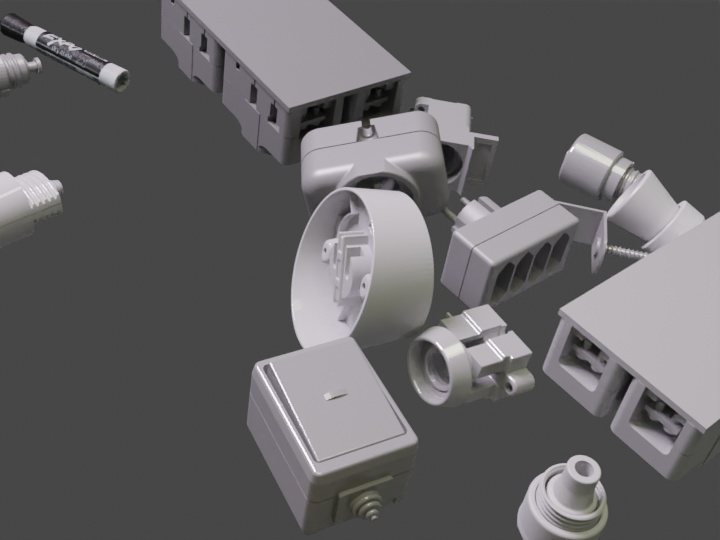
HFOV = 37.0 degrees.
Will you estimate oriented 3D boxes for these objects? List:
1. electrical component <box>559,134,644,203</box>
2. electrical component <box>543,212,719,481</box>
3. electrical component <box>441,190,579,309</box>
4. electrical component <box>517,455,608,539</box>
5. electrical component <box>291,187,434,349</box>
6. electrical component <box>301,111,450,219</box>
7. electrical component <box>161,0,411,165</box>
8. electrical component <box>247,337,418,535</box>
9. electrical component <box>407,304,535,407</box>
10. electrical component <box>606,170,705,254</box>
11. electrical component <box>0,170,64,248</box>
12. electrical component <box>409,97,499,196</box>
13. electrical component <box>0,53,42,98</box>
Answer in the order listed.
[{"bbox_3d":[0.183,-0.068,0.787,0.078,0.040,0.040,30,47,19],"label":"electrical component"},{"bbox_3d":[0.215,0.040,0.665,0.186,0.060,0.105,-26,54,-33],"label":"electrical component"},{"bbox_3d":[0.086,-0.023,0.715,0.083,0.047,0.076,-26,54,-32],"label":"electrical component"},{"bbox_3d":[0.107,0.121,0.556,0.043,0.062,0.043,6,43,-5],"label":"electrical component"},{"bbox_3d":[0.000,0.000,0.640,0.064,0.099,0.099,-4,45,-24],"label":"electrical component"},{"bbox_3d":[0.010,-0.063,0.722,0.095,0.053,0.059,-9,44,5],"label":"electrical component"},{"bbox_3d":[-0.063,-0.162,0.821,0.105,0.060,0.186,-22,52,-30],"label":"electrical component"},{"bbox_3d":[-0.013,0.088,0.567,0.062,0.061,0.096,-14,49,-24],"label":"electrical component"},{"bbox_3d":[0.062,0.053,0.632,0.055,0.048,0.066,-13,47,-34],"label":"electrical component"},{"bbox_3d":[0.206,-0.035,0.744,0.055,0.045,0.045,41,48,2],"label":"electrical component"},{"bbox_3d":[-0.223,-0.038,0.671,0.081,0.043,0.043,-28,55,-34],"label":"electrical component"},{"bbox_3d":[0.057,-0.093,0.787,0.081,0.042,0.063,10,41,-1],"label":"electrical component"},{"bbox_3d":[-0.268,-0.139,0.770,0.078,0.040,0.040,-19,51,-28],"label":"electrical component"}]
